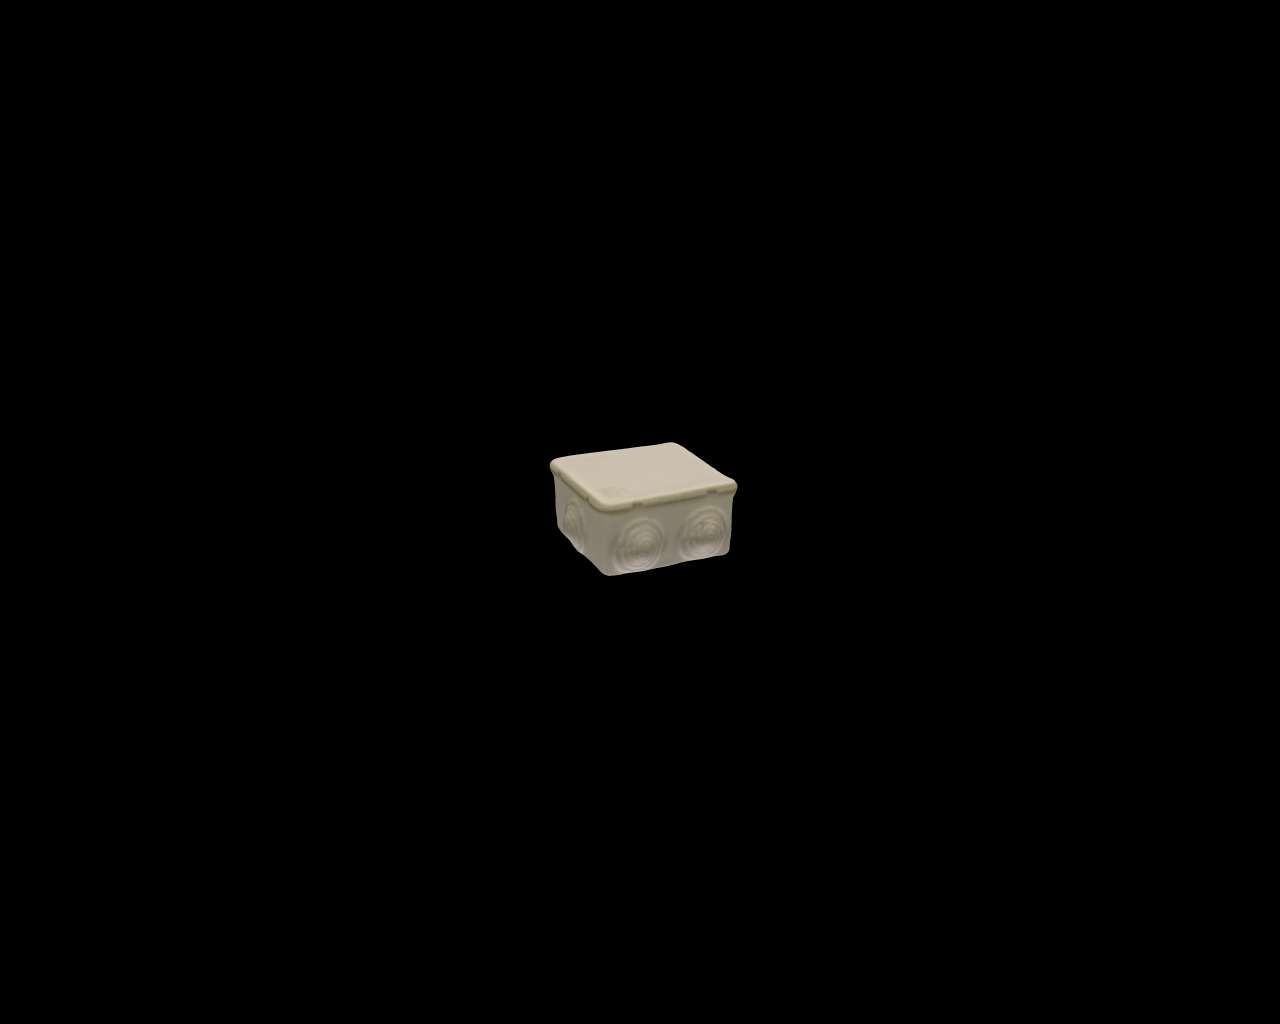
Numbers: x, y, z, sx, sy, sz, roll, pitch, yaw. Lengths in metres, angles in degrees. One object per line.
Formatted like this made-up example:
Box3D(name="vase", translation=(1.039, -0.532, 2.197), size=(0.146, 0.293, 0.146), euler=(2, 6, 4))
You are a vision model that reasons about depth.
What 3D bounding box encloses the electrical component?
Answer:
Box3D(name="electrical component", translation=(0.001, -0.003, 0.650), size=(0.100, 0.048, 0.100), euler=(-10, 24, -22))
